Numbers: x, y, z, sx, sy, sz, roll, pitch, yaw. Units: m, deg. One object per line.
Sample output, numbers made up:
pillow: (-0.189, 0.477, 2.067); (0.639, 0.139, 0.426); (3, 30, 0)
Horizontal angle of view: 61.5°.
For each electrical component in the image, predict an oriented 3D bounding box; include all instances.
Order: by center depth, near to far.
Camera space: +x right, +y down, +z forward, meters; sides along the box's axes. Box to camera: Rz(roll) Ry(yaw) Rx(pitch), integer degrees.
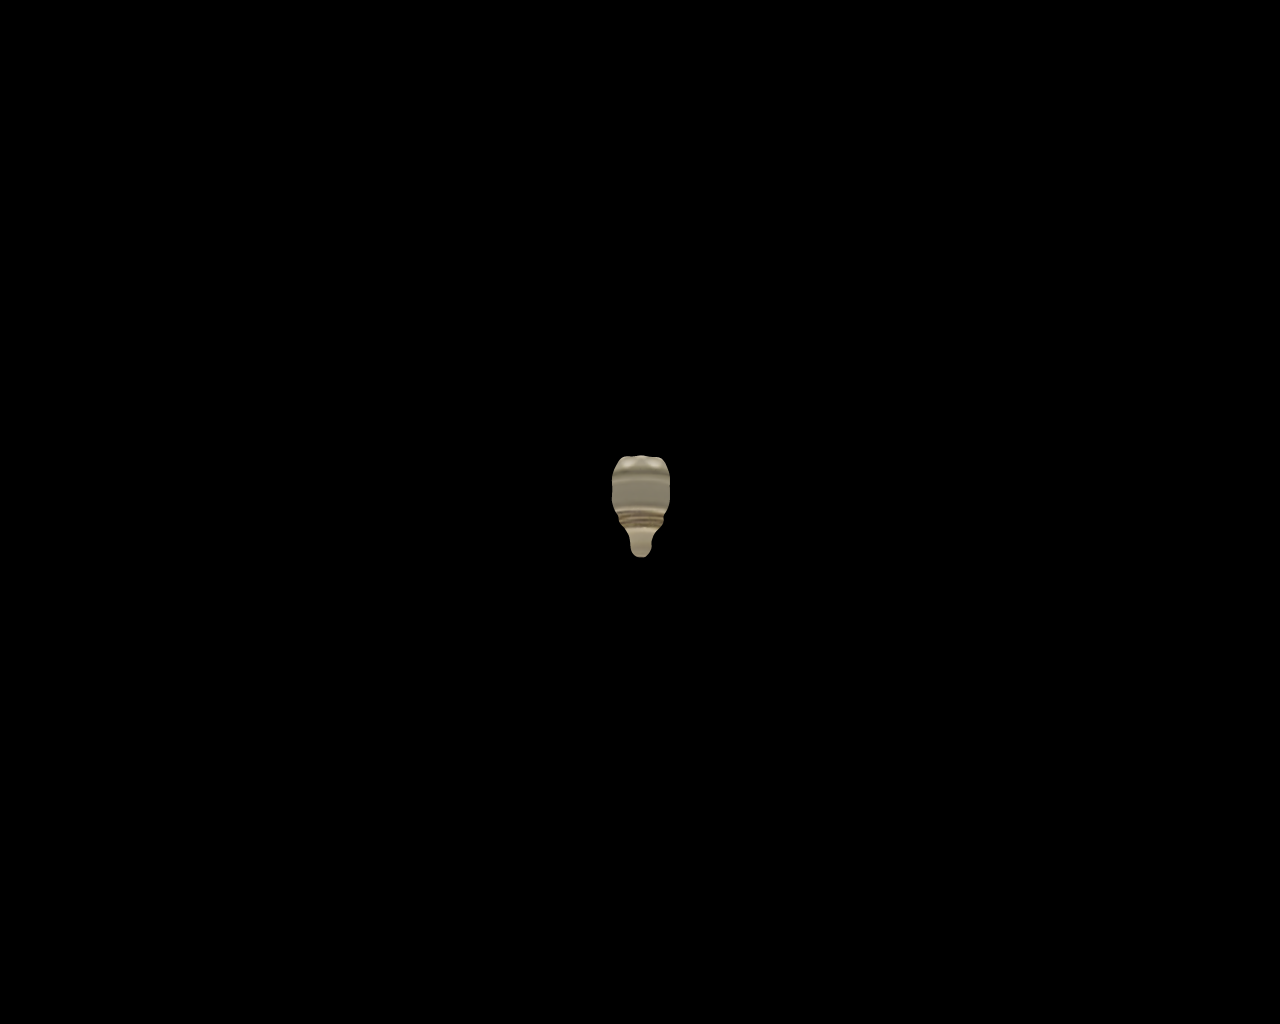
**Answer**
electrical component: (0.001, -0.003, 0.650); (0.035, 0.061, 0.035); (0, -7, 0)
